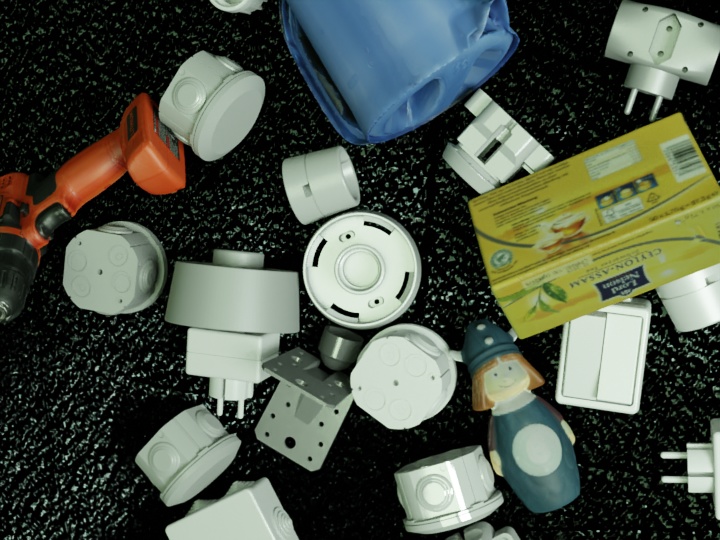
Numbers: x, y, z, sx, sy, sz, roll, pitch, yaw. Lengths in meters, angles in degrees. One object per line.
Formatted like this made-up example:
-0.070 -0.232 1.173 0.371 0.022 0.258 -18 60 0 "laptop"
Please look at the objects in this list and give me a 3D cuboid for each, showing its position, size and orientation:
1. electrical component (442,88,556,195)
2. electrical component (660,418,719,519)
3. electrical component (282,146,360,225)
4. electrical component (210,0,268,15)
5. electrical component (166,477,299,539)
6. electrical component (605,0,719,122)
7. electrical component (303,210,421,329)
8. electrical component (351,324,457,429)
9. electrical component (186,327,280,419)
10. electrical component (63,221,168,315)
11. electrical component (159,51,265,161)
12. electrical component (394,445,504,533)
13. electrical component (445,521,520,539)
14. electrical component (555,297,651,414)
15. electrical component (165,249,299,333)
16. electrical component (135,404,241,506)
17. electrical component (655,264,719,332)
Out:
0.101 -0.090 0.821 0.078 0.058 0.057 44 102 7 "electrical component"
0.265 0.148 0.805 0.077 0.047 0.065 -2 95 16 "electrical component"
-0.030 -0.069 0.861 0.047 0.055 0.055 -16 91 13 "electrical component"
-0.097 -0.226 0.867 0.040 0.046 0.040 2 96 15 "electrical component"
-0.102 0.234 0.915 0.100 0.048 0.099 -28 88 16 "electrical component"
0.218 -0.149 0.789 0.077 0.043 0.079 19 100 13 "electrical component"
0.000 0.000 0.867 0.099 0.064 0.099 0 90 3 "electrical component"
0.034 0.085 0.860 0.080 0.051 0.080 2 96 16 "electrical component"
-0.107 0.086 0.902 0.066 0.047 0.076 6 98 15 "electrical component"
-0.210 -0.001 0.918 0.080 0.051 0.080 2 96 15 "electrical component"
-0.118 -0.132 0.866 0.051 0.080 0.080 36 104 14 "electrical component"
0.068 0.173 0.846 0.080 0.080 0.051 -18 85 16 "electrical component"
0.090 0.240 0.858 0.078 0.057 0.058 -32 87 16 "electrical component"
0.184 0.055 0.811 0.062 0.061 0.096 7 98 15 "electrical component"
-0.100 0.015 0.864 0.108 0.108 0.060 6 91 15 "electrical component"
-0.144 0.155 0.903 0.051 0.080 0.080 46 105 12 "electrical component"
0.248 0.014 0.793 0.055 0.055 0.047 -24 93 16 "electrical component"
